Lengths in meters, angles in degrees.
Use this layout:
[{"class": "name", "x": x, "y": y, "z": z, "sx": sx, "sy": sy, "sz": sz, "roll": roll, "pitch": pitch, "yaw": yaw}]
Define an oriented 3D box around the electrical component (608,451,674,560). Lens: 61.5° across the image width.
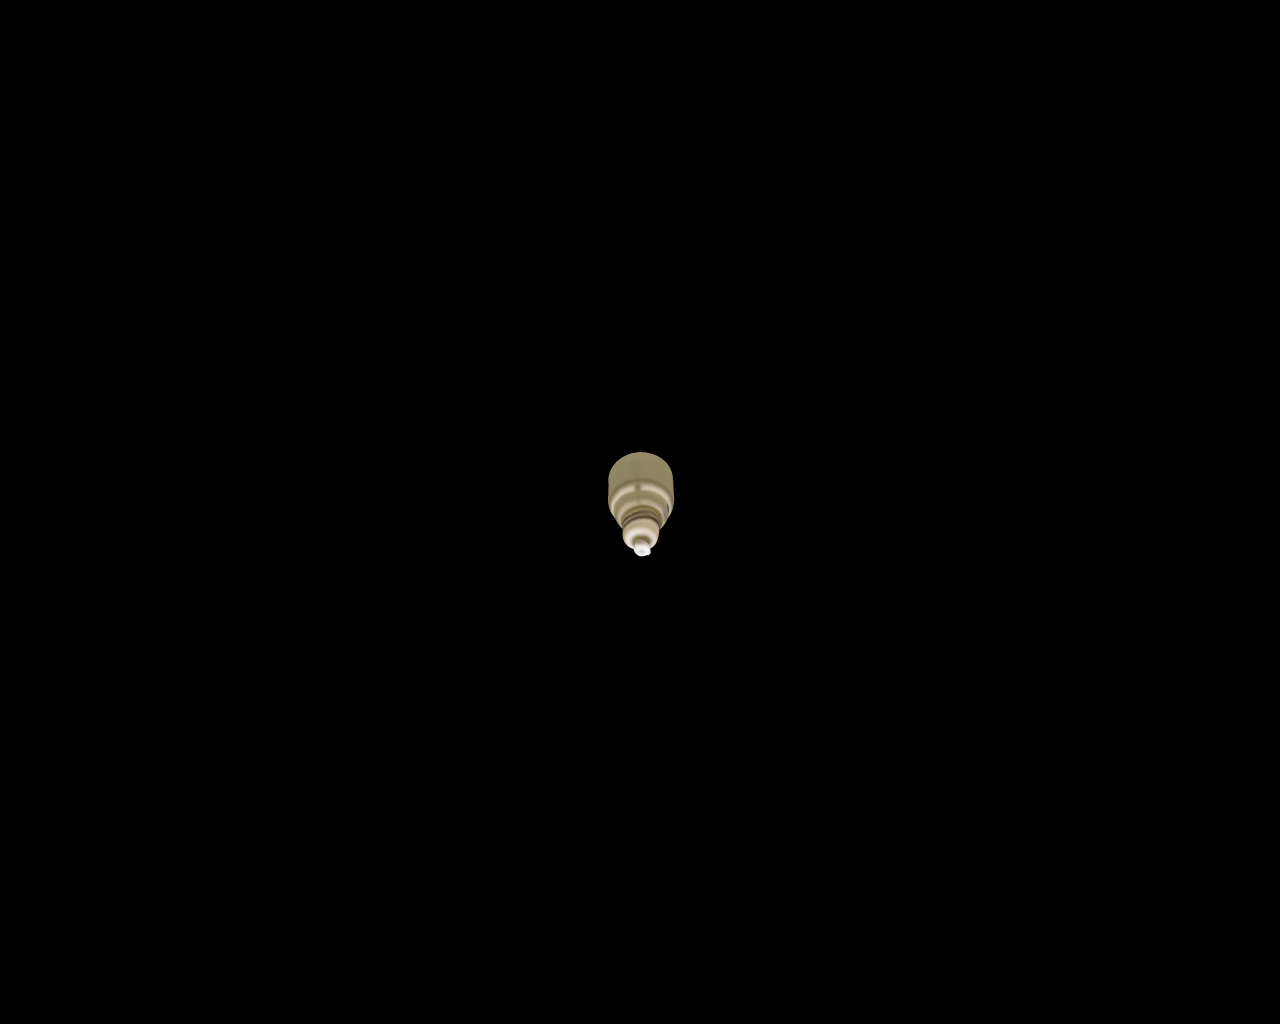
[{"class": "electrical component", "x": 0.001, "y": -0.003, "z": 0.650, "sx": 0.040, "sy": 0.040, "sz": 0.078, "roll": 0, "pitch": 41, "yaw": 0}]
